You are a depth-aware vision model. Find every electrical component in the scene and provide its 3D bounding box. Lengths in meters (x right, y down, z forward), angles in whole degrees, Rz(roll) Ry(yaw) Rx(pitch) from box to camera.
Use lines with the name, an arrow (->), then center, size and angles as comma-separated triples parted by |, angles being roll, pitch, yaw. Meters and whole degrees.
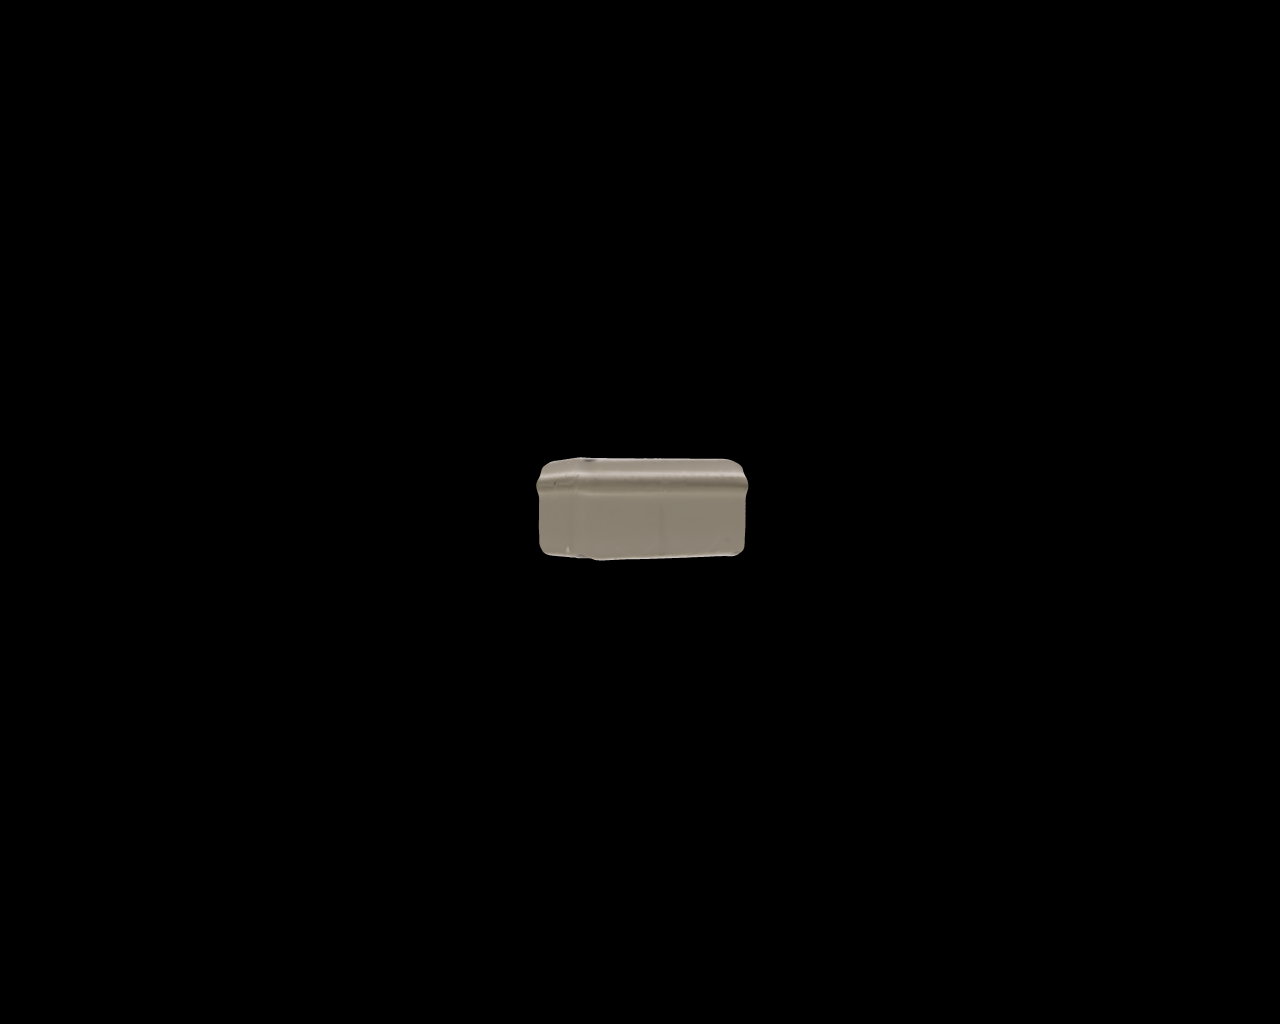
electrical component -> 0.001, -0.003, 0.650 | 0.113, 0.057, 0.078 | 0, 0, -25
